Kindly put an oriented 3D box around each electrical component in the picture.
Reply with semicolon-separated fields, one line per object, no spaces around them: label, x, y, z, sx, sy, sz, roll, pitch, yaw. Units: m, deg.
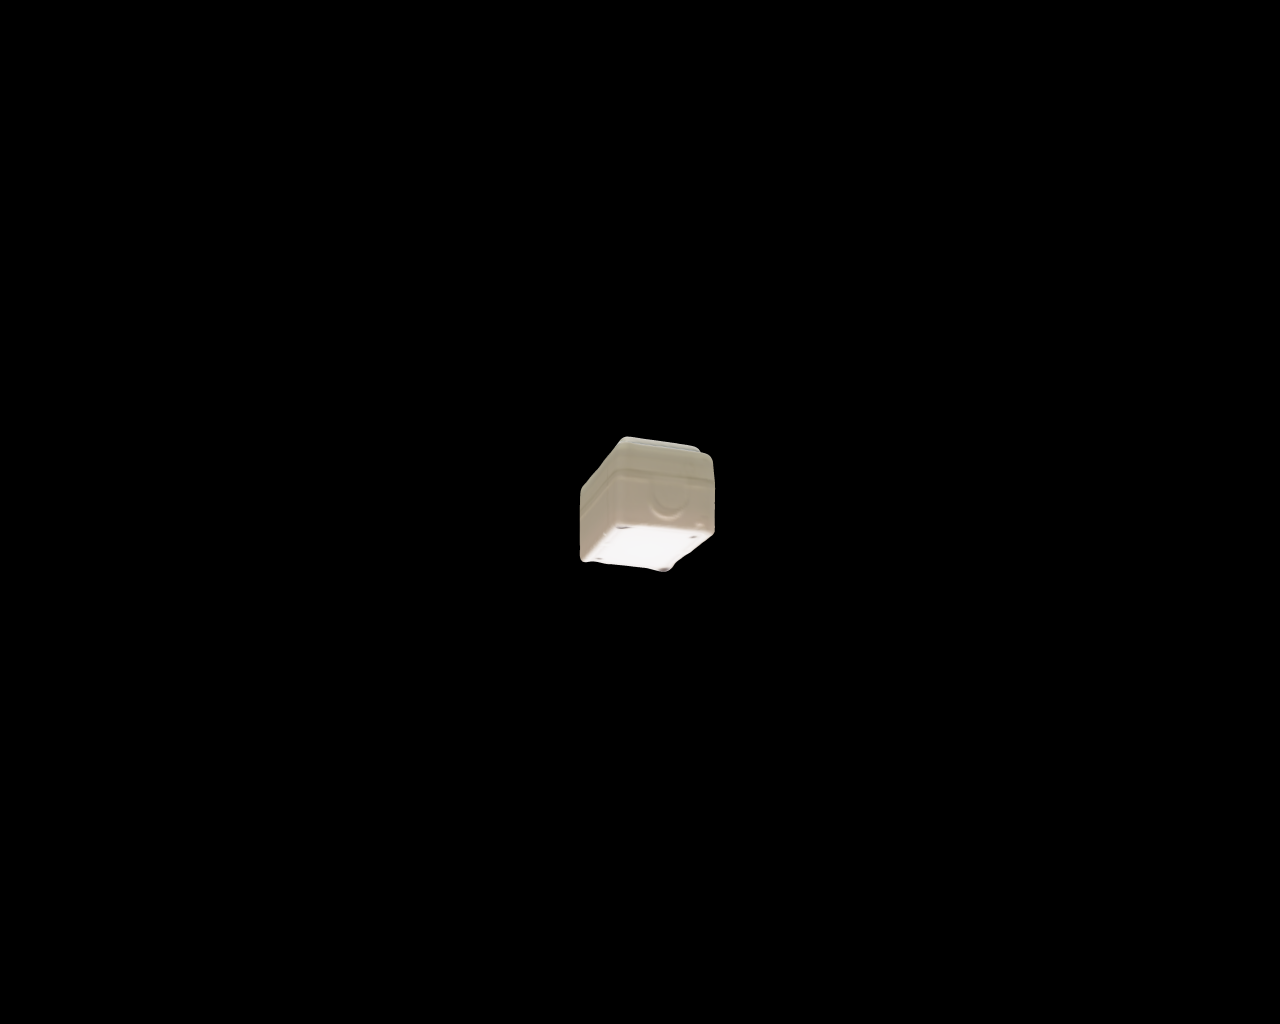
electrical component;0.001;-0.003;0.650;0.062;0.061;0.096;7;-21;-18
